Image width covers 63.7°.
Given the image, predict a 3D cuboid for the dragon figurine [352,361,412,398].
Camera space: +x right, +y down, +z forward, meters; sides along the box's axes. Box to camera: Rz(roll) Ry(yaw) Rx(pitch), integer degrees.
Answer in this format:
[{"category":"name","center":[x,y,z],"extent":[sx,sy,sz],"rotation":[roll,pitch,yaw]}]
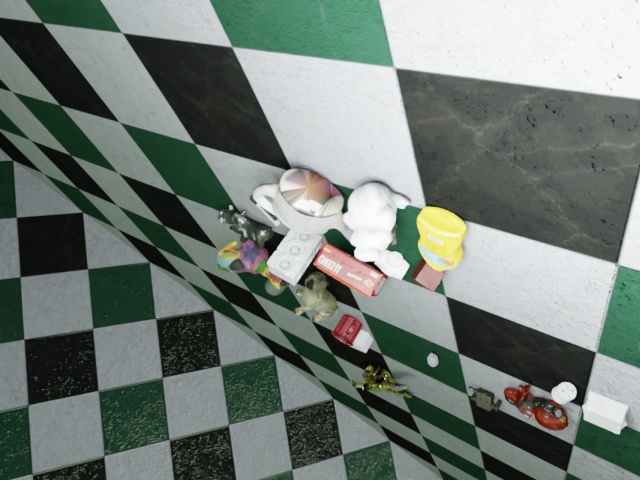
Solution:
[{"category":"dragon figurine","center":[0.296,0.617,2.195],"extent":[0.240,0.123,0.410],"rotation":[28,166,-31]}]

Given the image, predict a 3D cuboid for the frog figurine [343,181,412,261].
[{"category":"frog figurine","center":[0.099,-0.038,1.054],"extent":[0.137,0.162,0.120],"rotation":[6,142,48]}]

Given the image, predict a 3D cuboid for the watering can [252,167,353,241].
[{"category":"watering can","center":[0.004,-0.062,1.231],"extent":[0.347,0.106,0.221],"rotation":[23,160,-3]}]
